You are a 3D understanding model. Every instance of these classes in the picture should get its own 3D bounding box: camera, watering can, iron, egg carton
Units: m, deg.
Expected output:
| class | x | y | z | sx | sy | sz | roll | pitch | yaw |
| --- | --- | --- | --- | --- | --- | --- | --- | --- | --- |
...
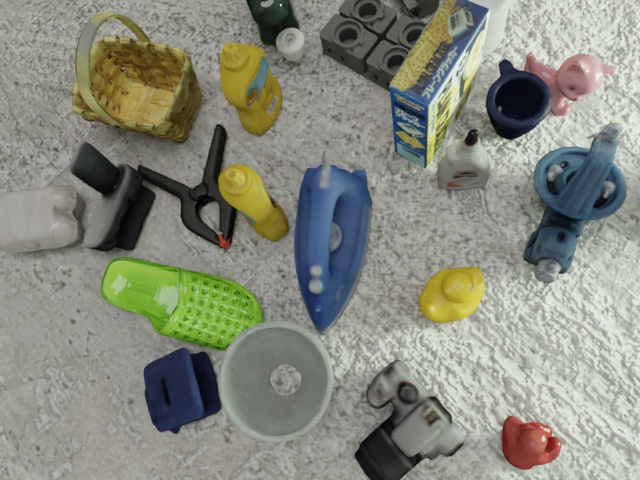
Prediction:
| class | x | y | z | sx | sy | sz | roll | pitch | yaw |
| --- | --- | --- | --- | --- | --- | --- | --- | --- | --- |
| camera | 0.103 | 0.256 | 0.773 | 0.137 | 0.101 | 0.143 | -41 | 73 | -3 |
| watering can | 0.241 | -0.380 | 0.872 | 0.100 | 0.194 | 0.173 | 3 | 76 | 10 |
| iron | 0.008 | 0.003 | 0.835 | 0.118 | 0.141 | 0.258 | 3 | 76 | 10 |
| egg carton | -0.472 | -0.033 | 0.959 | 0.150 | 0.069 | 0.107 | -9 | 74 | 7 |

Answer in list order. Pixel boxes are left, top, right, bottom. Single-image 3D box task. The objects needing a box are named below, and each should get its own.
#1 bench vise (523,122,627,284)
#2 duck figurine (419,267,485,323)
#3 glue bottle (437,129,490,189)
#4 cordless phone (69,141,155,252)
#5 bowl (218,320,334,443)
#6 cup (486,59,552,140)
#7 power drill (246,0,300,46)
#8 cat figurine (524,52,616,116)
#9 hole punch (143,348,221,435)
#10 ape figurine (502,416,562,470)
| class | x | y | z | sx | sy | sz | roll | pitch | yaw |
| --- | --- | --- | --- | --- | --- | --- | --- | --- | --- |
| bench vise | 0.346 | -0.047 | 0.753 | 0.121 | 0.220 | 0.207 | 3 | 76 | 10 |
| duck figurine | 0.189 | 0.073 | 0.816 | 0.104 | 0.086 | 0.077 | -32 | 73 | 0 |
| glue bottle | 0.209 | -0.117 | 0.818 | 0.078 | 0.173 | 0.037 | -6 | 74 | 8 |
| cordless phone | -0.347 | -0.065 | 0.887 | 0.094 | 0.185 | 0.148 | 11 | 77 | 12 |
| bowl | -0.057 | 0.203 | 0.827 | 0.167 | 0.075 | 0.167 | -2 | 75 | 9 |
| cup | 0.290 | -0.205 | 0.869 | 0.091 | 0.095 | 0.117 | -16 | 73 | 5 |
| power drill | -0.096 | -0.427 | 0.931 | 0.075 | 0.208 | 0.229 | -19 | 73 | 4 |
| cat figurine | 0.363 | -0.247 | 0.857 | 0.127 | 0.118 | 0.067 | 27 | 81 | 15 |
| hole punch | -0.210 | 0.222 | 0.838 | 0.101 | 0.091 | 0.108 | -21 | 73 | 3 |
| ape figurine | 0.274 | 0.264 | 0.748 | 0.076 | 0.092 | 0.077 | -44 | 73 | -4 |
